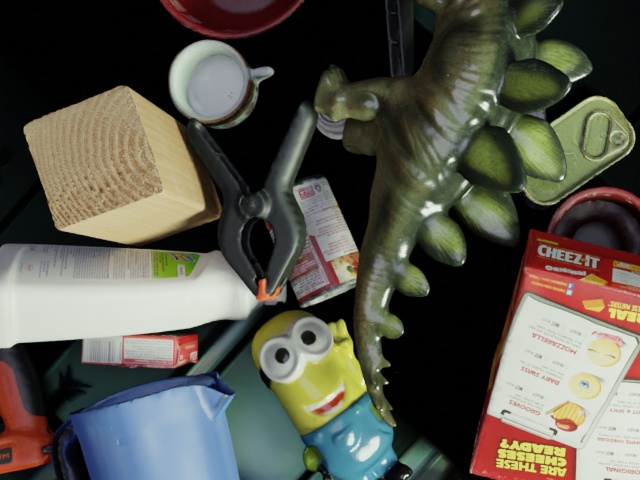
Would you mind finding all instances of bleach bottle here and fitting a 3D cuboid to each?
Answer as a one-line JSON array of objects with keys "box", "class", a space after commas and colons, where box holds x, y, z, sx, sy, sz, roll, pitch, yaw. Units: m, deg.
[{"box": [-0.154, 0.046, 0.935, 0.250, 0.102, 0.068, 1, 118, -9], "class": "bleach bottle"}]

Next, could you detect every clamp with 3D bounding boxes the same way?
[{"box": [0.050, -0.263, 0.947, 0.164, 0.036, 0.210, 25, 85, -26], "class": "clamp"}, {"box": [-0.044, -0.037, 0.906, 0.120, 0.039, 0.171, -16, 86, 25], "class": "clamp"}]

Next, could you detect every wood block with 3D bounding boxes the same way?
[{"box": [-0.158, -0.056, 0.904, 0.091, 0.206, 0.090, -20, 84, 6], "class": "wood block"}]

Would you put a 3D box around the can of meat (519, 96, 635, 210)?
[{"box": [0.212, -0.071, 0.915, 0.102, 0.084, 0.057, -35, 82, 5], "class": "can of meat"}]

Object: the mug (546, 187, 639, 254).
[{"box": [0.247, 0.009, 0.906, 0.117, 0.081, 0.093, 18, 89, 9], "class": "mug"}]

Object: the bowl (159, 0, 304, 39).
[{"box": [-0.074, -0.258, 0.981, 0.162, 0.055, 0.162, -1, 86, 8], "class": "bowl"}]

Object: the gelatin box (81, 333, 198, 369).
[{"box": [-0.161, 0.099, 0.962, 0.089, 0.073, 0.030, 2, 87, 7], "class": "gelatin box"}]

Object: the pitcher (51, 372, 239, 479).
[{"box": [-0.133, 0.245, 0.928, 0.144, 0.149, 0.243, -14, 87, -25], "class": "pitcher"}]

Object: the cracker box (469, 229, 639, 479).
[{"box": [0.223, 0.111, 0.860, 0.164, 0.072, 0.214, 14, 123, 9], "class": "cracker box"}]

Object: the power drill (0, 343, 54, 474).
[{"box": [-0.321, 0.126, 0.991, 0.184, 0.057, 0.187, -11, 85, 7], "class": "power drill"}]

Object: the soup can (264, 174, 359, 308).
[{"box": [-0.006, 0.001, 0.949, 0.068, 0.068, 0.102, -24, 83, 6], "class": "soup can"}]
